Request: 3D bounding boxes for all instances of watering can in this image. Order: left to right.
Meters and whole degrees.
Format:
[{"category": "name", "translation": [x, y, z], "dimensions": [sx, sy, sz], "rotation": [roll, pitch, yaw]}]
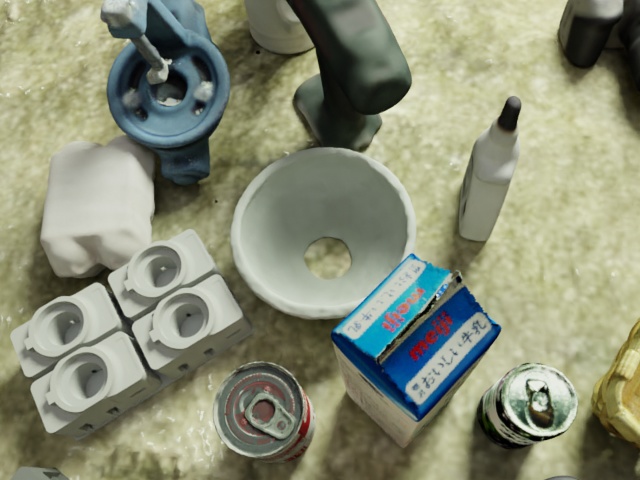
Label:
[{"category": "watering can", "translation": [-0.039, -0.296, 0.605], "dimensions": [0.101, 0.194, 0.172], "rotation": [-35, 68, -10]}]

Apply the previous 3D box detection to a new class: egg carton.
[{"category": "egg carton", "translation": [-0.217, -0.035, 0.575], "dimensions": [0.107, 0.069, 0.150], "rotation": [-7, 66, 2]}]

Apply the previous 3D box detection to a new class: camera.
[{"category": "camera", "translation": [0.337, -0.216, 0.585], "dimensions": [0.143, 0.101, 0.137], "rotation": [-1, 66, 5]}]

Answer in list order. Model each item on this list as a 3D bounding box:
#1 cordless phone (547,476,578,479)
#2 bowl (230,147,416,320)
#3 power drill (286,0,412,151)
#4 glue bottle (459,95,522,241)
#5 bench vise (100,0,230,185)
[{"category": "cordless phone", "translation": [0.182, 0.226, 0.360], "dimensions": [0.094, 0.185, 0.147], "rotation": [-31, 67, -8]}, {"category": "bowl", "translation": [0.005, 0.002, 0.535], "dimensions": [0.167, 0.075, 0.167], "rotation": [-2, 66, 5]}, {"category": "power drill", "translation": [0.008, -0.189, 0.546], "dimensions": [0.075, 0.208, 0.229], "rotation": [-27, 67, -6]}, {"category": "glue bottle", "translation": [0.150, -0.066, 0.497], "dimensions": [0.037, 0.173, 0.078], "rotation": [8, 67, 9]}, {"category": "bench vise", "translation": [-0.161, -0.186, 0.553], "dimensions": [0.121, 0.220, 0.207], "rotation": [-20, 66, -3]}]
